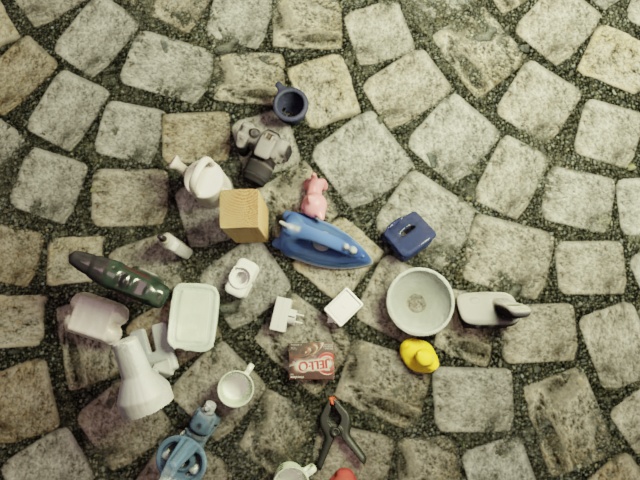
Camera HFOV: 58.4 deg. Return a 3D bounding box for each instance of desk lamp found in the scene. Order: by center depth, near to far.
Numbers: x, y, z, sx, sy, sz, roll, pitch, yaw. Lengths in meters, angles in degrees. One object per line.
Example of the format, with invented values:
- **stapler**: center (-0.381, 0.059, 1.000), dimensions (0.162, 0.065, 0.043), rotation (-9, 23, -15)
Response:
- **desk lamp**: center (-0.408, 0.299, 1.326), dimensions (0.118, 0.213, 0.203), rotation (-18, 81, -2)

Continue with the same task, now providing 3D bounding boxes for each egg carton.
- **egg carton**: center (-0.552, 0.193, 1.417), dimensions (0.150, 0.069, 0.107), rotation (16, 81, 3)

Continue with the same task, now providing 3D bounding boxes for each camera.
- **camera**: center (-0.160, -0.215, 1.463), dimensions (0.143, 0.101, 0.137), rotation (24, 82, 4)

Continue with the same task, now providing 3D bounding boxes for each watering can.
- **watering can**: center (-0.289, -0.148, 1.406), dimensions (0.173, 0.194, 0.101), rotation (7, 81, 2)

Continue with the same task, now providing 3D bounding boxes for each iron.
- **iron**: center (0.013, 0.005, 1.407), dimensions (0.258, 0.141, 0.119), rotation (18, 82, 3)

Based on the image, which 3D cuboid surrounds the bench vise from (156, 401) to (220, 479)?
- **bench vise**: center (-0.311, 0.466, 1.296), dimensions (0.121, 0.220, 0.207), rotation (9, 81, 2)

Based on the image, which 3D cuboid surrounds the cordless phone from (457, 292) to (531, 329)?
- **cordless phone**: center (0.409, 0.165, 1.356), dimensions (0.147, 0.185, 0.094), rotation (-4, 81, 0)

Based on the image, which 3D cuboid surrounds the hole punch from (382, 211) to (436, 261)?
- **hole punch**: center (0.220, -0.012, 1.433), dimensions (0.109, 0.091, 0.101), rotation (-36, 82, -5)

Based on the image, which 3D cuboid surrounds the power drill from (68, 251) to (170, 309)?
- **power drill**: center (-0.457, 0.096, 1.362), dimensions (0.229, 0.208, 0.076), rotation (23, 82, 4)

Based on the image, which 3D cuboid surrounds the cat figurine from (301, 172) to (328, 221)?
- **cat figurine**: center (-0.014, -0.107, 1.436), dimensions (0.067, 0.118, 0.128), rotation (0, 81, 1)

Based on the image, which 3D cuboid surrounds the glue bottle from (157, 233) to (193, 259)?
- **glue bottle**: center (-0.364, 0.007, 1.393), dimensions (0.078, 0.173, 0.037), rotation (32, 83, 6)

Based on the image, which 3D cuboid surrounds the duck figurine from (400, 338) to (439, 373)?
- **duck figurine**: center (0.244, 0.282, 1.389), dimensions (0.104, 0.086, 0.077), rotation (36, 83, 6)

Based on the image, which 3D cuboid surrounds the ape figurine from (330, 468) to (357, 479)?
- **ape figurine**: center (0.058, 0.579, 1.340), dimensions (0.077, 0.092, 0.076), rotation (17, 81, 3)

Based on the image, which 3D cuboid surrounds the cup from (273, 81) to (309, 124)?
- **cup**: center (-0.081, -0.347, 1.487), dimensions (0.092, 0.095, 0.118), rotation (-31, 82, -4)

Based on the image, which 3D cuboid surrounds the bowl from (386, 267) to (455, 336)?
- **bowl**: center (0.243, 0.154, 1.415), dimensions (0.167, 0.075, 0.167), rotation (0, 81, 0)
